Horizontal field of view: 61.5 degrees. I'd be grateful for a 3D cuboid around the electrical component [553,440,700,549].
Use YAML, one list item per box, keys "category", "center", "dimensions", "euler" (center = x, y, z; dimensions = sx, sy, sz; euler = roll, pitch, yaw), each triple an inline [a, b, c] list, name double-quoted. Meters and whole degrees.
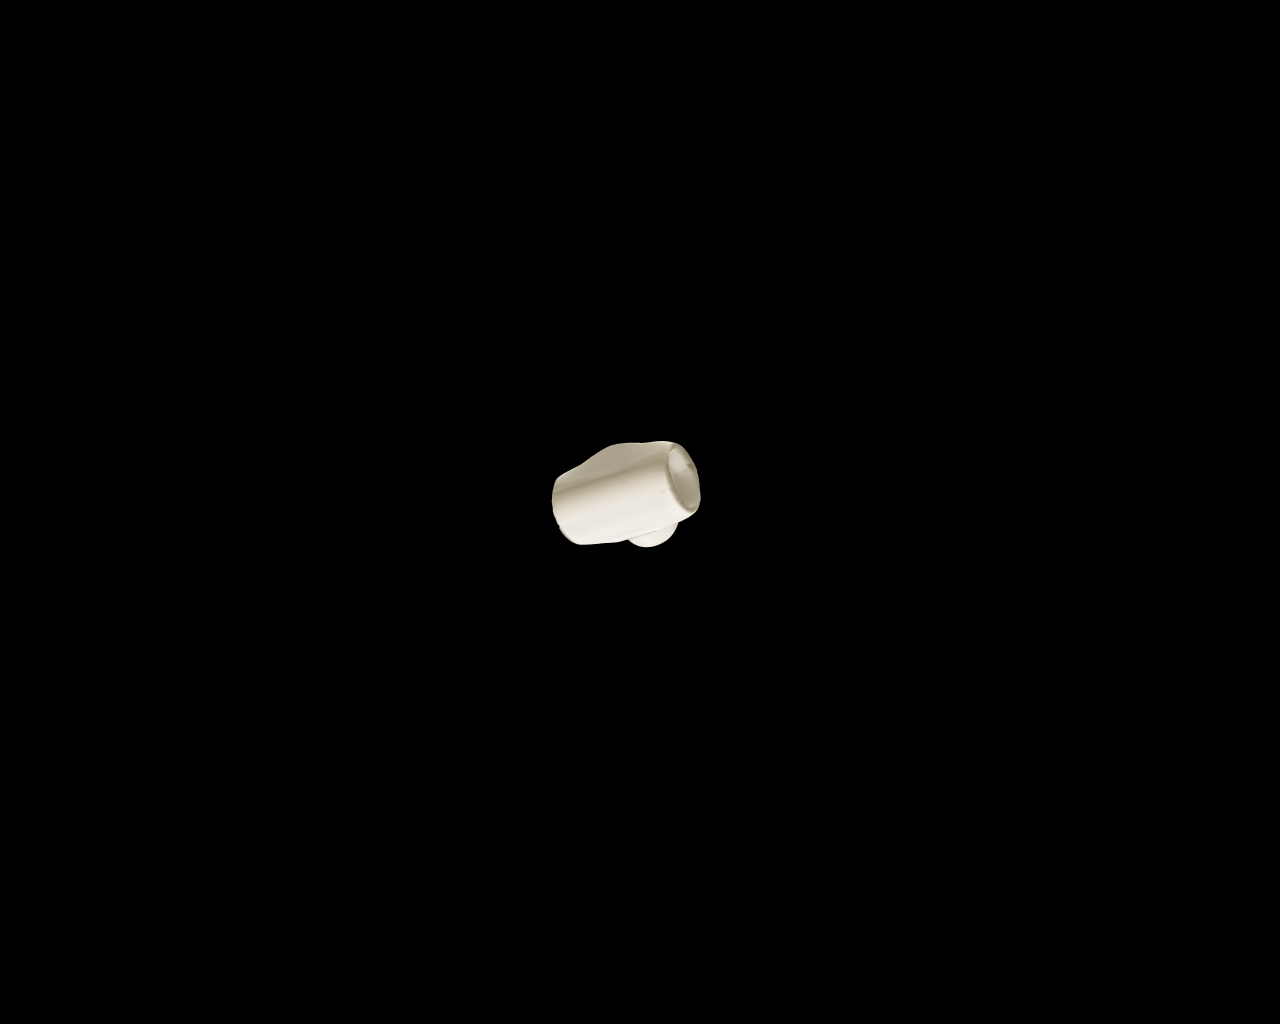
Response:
- category: "electrical component"
  center: [0.001, -0.003, 0.650]
  dimensions: [0.077, 0.043, 0.079]
  euler: [-17, -36, 24]
